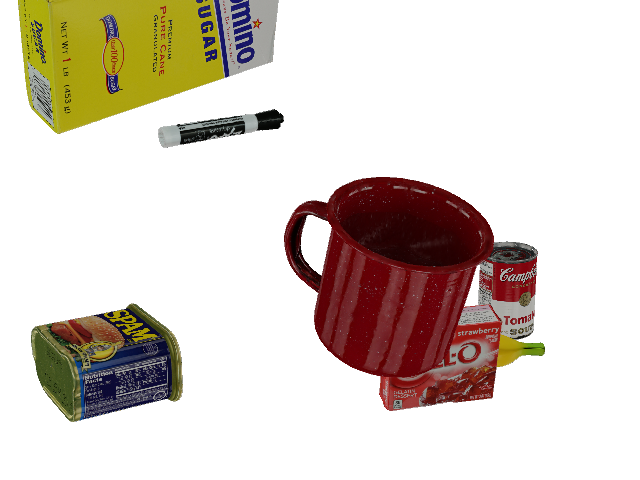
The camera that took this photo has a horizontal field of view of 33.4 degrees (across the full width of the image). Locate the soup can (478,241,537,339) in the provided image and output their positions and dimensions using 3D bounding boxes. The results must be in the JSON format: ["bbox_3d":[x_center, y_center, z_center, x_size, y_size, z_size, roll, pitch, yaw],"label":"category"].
[{"bbox_3d":[0.225,0.060,1.284,0.068,0.102,0.068,-1,19,0],"label":"soup can"}]

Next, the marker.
[{"bbox_3d":[-0.090,-0.104,0.988,0.120,0.020,0.020,-12,5,-24],"label":"marker"}]

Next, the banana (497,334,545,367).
[{"bbox_3d":[0.117,0.082,1.029,0.069,0.037,0.198,1,18,-45],"label":"banana"}]

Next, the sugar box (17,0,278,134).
[{"bbox_3d":[-0.105,-0.140,0.691,0.175,0.093,0.048,-24,48,-32],"label":"sugar box"}]

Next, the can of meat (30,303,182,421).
[{"bbox_3d":[-0.165,0.092,0.814,0.083,0.057,0.102,-10,20,-30],"label":"can of meat"}]

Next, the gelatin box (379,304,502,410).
[{"bbox_3d":[0.091,0.090,0.822,0.089,0.073,0.030,-5,30,-11],"label":"gelatin box"}]

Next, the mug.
[{"bbox_3d":[0.031,0.018,0.603,0.117,0.081,0.093,22,34,15],"label":"mug"}]
